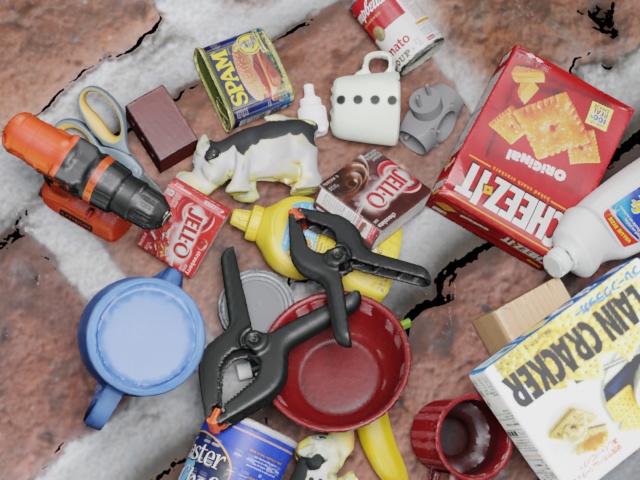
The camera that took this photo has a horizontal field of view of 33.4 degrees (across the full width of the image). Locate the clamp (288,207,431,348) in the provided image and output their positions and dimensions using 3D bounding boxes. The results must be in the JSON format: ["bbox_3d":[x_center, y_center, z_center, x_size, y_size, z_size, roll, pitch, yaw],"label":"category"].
[{"bbox_3d":[0.032,0.022,1.128,0.120,0.039,0.171,-26,62,-14],"label":"clamp"}]

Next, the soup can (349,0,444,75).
[{"bbox_3d":[0.091,-0.256,1.266,0.068,0.068,0.102,-36,86,-13],"label":"soup can"}]

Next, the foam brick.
[{"bbox_3d":[-0.180,-0.126,1.212,0.051,0.053,0.078,-32,84,-12],"label":"foam brick"}]

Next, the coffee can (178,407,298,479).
[{"bbox_3d":[-0.097,0.258,1.122,0.103,0.103,0.140,25,77,-2],"label":"coffee can"}]

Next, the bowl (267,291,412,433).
[{"bbox_3d":[0.018,0.138,1.149,0.162,0.055,0.162,-3,61,5],"label":"bowl"}]

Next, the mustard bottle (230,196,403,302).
[{"bbox_3d":[-0.008,0.002,1.205,0.191,0.058,0.096,17,64,-4],"label":"mustard bottle"}]

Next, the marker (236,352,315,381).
[{"bbox_3d":[-0.034,0.136,1.197,0.121,0.020,0.020,-12,81,-10],"label":"marker"}]

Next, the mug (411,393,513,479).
[{"bbox_3d":[0.147,0.226,1.164,0.093,0.082,0.117,22,75,-16],"label":"mug"}]

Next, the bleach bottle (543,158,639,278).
[{"bbox_3d":[0.350,-0.023,1.215,0.250,0.068,0.102,-32,108,-26],"label":"bleach bottle"}]

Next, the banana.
[{"bbox_3d":[0.069,0.182,1.192,0.069,0.037,0.198,4,78,-7],"label":"banana"}]

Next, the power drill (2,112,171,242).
[{"bbox_3d":[-0.237,-0.053,1.121,0.184,0.188,0.057,32,75,1],"label":"power drill"}]

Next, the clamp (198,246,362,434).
[{"bbox_3d":[-0.056,0.109,1.116,0.165,0.036,0.210,12,58,13],"label":"clamp"}]

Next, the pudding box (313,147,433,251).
[{"bbox_3d":[0.059,-0.048,1.203,0.090,0.039,0.113,37,47,17],"label":"pudding box"}]

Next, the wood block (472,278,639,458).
[{"bbox_3d":[0.268,0.156,1.197,0.090,0.090,0.206,-26,83,-13],"label":"wood block"}]

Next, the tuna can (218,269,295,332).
[{"bbox_3d":[-0.071,0.077,1.196,0.086,0.034,0.086,1,79,-7],"label":"tuna can"}]

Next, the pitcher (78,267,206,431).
[{"bbox_3d":[-0.183,0.107,1.069,0.145,0.243,0.149,-15,88,-12],"label":"pitcher"}]

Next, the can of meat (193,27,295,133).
[{"bbox_3d":[-0.087,-0.187,1.235,0.083,0.057,0.102,-23,83,-14],"label":"can of meat"}]

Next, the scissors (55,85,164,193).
[{"bbox_3d":[-0.230,-0.076,1.211,0.096,0.016,0.202,-25,98,11],"label":"scissors"}]

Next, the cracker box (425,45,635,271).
[{"bbox_3d":[0.247,-0.098,1.253,0.164,0.072,0.213,29,77,-2],"label":"cracker box"}]

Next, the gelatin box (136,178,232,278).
[{"bbox_3d":[-0.151,-0.014,1.183,0.073,0.030,0.089,32,114,-1],"label":"gelatin box"}]
